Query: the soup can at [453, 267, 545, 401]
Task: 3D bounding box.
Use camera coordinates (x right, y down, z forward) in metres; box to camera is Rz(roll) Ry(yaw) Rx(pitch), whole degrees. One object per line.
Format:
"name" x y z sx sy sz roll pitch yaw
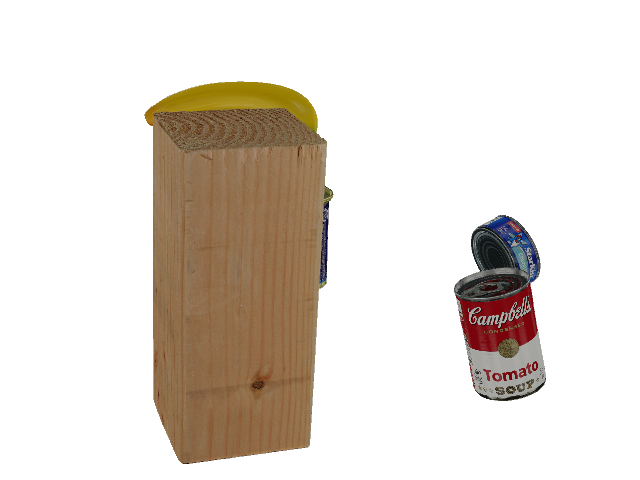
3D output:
"soup can" 0.162 0.084 0.960 0.068 0.102 0.068 -12 18 4

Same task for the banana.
"banana" -0.082 -0.135 1.090 0.198 0.037 0.069 10 46 21

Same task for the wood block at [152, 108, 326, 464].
"wood block" -0.056 0.027 0.683 0.090 0.206 0.090 -4 22 -19

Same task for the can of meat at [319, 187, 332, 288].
"can of meat" -0.033 -0.011 0.917 0.057 0.084 0.102 -11 26 -26

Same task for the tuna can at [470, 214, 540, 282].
"tuna can" 0.211 0.016 1.224 0.033 0.086 0.086 -26 10 -21
